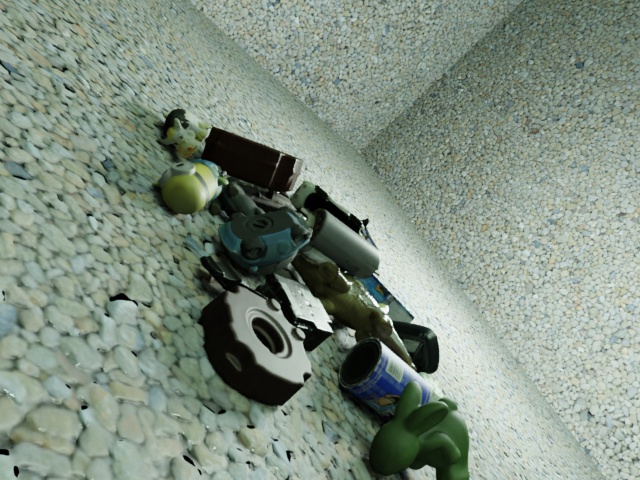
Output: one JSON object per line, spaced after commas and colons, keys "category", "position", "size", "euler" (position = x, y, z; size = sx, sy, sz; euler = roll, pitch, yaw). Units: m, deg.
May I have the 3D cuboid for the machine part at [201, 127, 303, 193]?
{"category": "machine part", "position": [-0.146, -0.173, 1.185], "size": [0.201, 0.087, 0.201], "euler": [21, 6, 1]}

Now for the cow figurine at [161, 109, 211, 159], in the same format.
{"category": "cow figurine", "position": [-0.285, -0.225, 1.106], "size": [0.098, 0.068, 0.167], "euler": [37, 14, -19]}

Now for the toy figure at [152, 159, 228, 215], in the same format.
{"category": "toy figure", "position": [-0.218, -0.097, 0.952], "size": [0.089, 0.082, 0.180], "euler": [46, 12, 0]}

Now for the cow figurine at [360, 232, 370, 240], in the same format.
{"category": "cow figurine", "position": [0.040, -0.011, 1.370], "size": [0.085, 0.127, 0.195], "euler": [19, 30, -56]}

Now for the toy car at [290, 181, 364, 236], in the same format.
{"category": "toy car", "position": [0.020, -0.055, 1.204], "size": [0.201, 0.073, 0.056], "euler": [37, 0, -32]}

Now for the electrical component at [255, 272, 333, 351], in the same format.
{"category": "electrical component", "position": [-0.039, 0.128, 0.928], "size": [0.134, 0.058, 0.115], "euler": [30, 25, -50]}

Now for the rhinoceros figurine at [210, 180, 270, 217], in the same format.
{"category": "rhinoceros figurine", "position": [-0.133, -0.033, 1.060], "size": [0.190, 0.073, 0.112], "euler": [45, 6, -7]}

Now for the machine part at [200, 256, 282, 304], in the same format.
{"category": "machine part", "position": [-0.124, 0.071, 0.837], "size": [0.138, 0.039, 0.084], "euler": [40, -9, -34]}

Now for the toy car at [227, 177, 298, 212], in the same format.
{"category": "toy car", "position": [-0.121, -0.087, 1.178], "size": [0.202, 0.053, 0.089], "euler": [13, 28, -38]}

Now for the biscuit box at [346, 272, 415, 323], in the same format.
{"category": "biscuit box", "position": [0.145, 0.147, 1.360], "size": [0.202, 0.059, 0.063], "euler": [46, -13, -9]}

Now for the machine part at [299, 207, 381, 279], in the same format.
{"category": "machine part", "position": [0.044, 0.010, 1.104], "size": [0.243, 0.079, 0.079], "euler": [36, 19, -31]}

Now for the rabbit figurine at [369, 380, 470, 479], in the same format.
{"category": "rabbit figurine", "position": [0.156, 0.313, 0.840], "size": [0.170, 0.159, 0.121], "euler": [4, 14, -39]}

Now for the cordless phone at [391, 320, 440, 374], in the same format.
{"category": "cordless phone", "position": [0.211, 0.263, 1.177], "size": [0.147, 0.089, 0.184], "euler": [3, -39, 45]}

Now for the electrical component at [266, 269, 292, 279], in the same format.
{"category": "electrical component", "position": [-0.078, 0.073, 1.023], "size": [0.063, 0.021, 0.094], "euler": [31, 24, -48]}

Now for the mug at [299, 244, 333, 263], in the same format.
{"category": "mug", "position": [0.005, 0.018, 1.268], "size": [0.110, 0.080, 0.107], "euler": [19, 2, 39]}

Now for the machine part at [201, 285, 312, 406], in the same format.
{"category": "machine part", "position": [-0.086, 0.144, 0.755], "size": [0.179, 0.056, 0.179], "euler": [43, 17, -17]}

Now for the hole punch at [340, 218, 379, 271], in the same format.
{"category": "hole punch", "position": [0.083, 0.019, 1.423], "size": [0.115, 0.142, 0.092], "euler": [60, 19, 0]}

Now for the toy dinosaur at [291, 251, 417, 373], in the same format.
{"category": "toy dinosaur", "position": [0.033, 0.110, 1.107], "size": [0.471, 0.105, 0.198], "euler": [46, 7, 12]}

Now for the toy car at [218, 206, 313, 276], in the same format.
{"category": "toy car", "position": [-0.097, 0.008, 0.963], "size": [0.109, 0.162, 0.102], "euler": [-127, -150, -45]}
